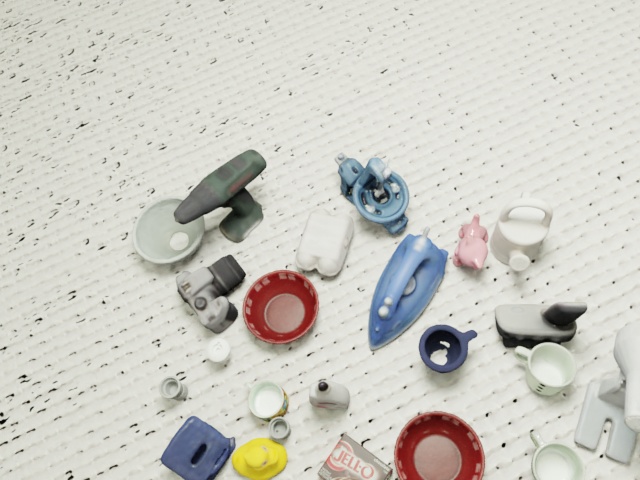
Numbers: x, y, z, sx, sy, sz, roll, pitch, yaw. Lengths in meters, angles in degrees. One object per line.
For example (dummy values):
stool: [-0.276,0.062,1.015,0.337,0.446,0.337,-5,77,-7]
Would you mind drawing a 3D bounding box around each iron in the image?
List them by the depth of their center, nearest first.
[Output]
iron: [0.163,0.094,1.146,0.118,0.141,0.258,25,71,18]

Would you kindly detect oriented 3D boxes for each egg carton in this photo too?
egg carton: [0.011,0.004,1.247,0.107,0.069,0.150,11,68,12]

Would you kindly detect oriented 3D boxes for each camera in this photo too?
camera: [-0.220,0.101,1.216,0.137,0.101,0.143,-38,66,-10]

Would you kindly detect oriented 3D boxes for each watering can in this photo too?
watering can: [0.404,-0.022,1.139,0.101,0.194,0.173,-11,65,3]

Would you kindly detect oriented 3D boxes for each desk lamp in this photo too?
desk lamp: [0.540,0.263,0.980,0.117,0.214,0.203,20,70,16]

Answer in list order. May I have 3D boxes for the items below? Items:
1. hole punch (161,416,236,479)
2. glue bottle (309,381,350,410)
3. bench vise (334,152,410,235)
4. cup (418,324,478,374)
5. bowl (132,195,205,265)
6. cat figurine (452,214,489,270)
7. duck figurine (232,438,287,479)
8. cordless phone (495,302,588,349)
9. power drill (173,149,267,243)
hole punch: [-0.228,0.401,1.085,0.101,0.091,0.109,29,72,19]
glue bottle: [0.012,0.284,1.062,0.078,0.173,0.037,-3,65,6]
bench vise: [0.096,-0.118,1.208,0.207,0.220,0.121,28,72,18]
cup: [0.247,0.212,1.107,0.118,0.095,0.091,-25,65,-4]
bowl: [-0.332,-0.011,1.296,0.167,0.075,0.167,-3,65,6]
cat figurine: [0.314,0.007,1.179,0.067,0.118,0.128,10,67,12]
duck figurine: [-0.118,0.408,1.070,0.104,0.086,0.077,-5,65,5]
cordless phone: [0.410,0.140,1.069,0.147,0.185,0.094,-2,65,7]
power drill: [-0.198,-0.081,1.236,0.075,0.209,0.230,36,75,21]
